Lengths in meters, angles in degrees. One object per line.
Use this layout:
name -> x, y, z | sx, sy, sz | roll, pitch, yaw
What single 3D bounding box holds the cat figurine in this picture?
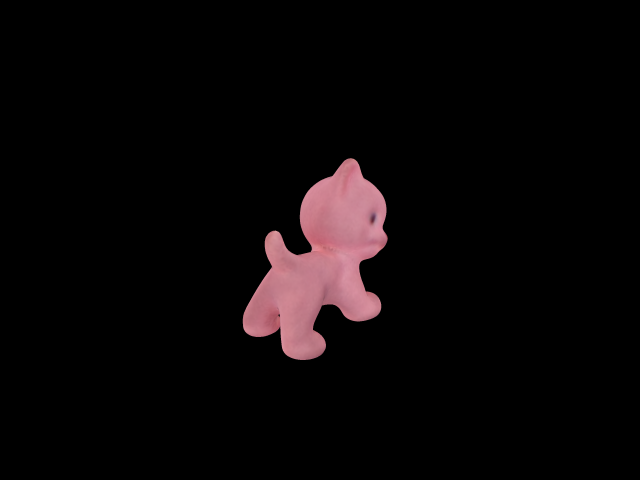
cat figurine -> 0.004, 0.001, 0.400 | 0.067, 0.118, 0.128 | 16, 27, 34
